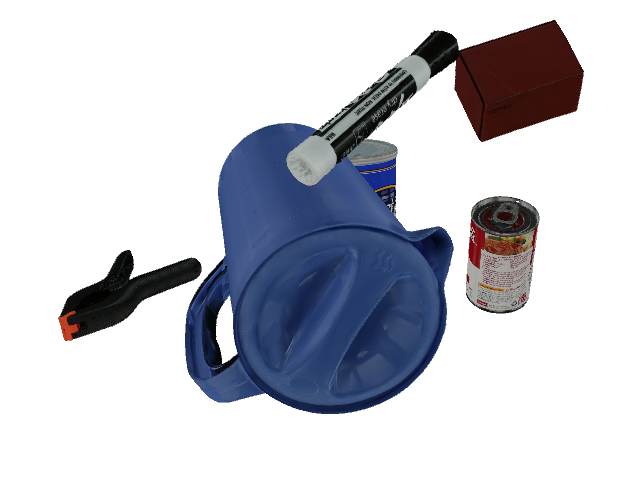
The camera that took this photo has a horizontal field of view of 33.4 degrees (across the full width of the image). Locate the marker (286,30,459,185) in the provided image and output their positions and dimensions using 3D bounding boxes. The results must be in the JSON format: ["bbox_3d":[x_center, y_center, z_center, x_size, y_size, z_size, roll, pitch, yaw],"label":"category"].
[{"bbox_3d":[0.029,-0.068,0.520,0.121,0.020,0.020,-43,25,-30],"label":"marker"}]

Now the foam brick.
[{"bbox_3d":[0.144,-0.116,0.776,0.078,0.051,0.053,-18,-27,-4],"label":"foam brick"}]

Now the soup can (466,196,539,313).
[{"bbox_3d":[0.185,0.015,1.091,0.068,0.102,0.068,-1,36,1],"label":"soup can"}]

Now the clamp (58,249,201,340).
[{"bbox_3d":[-0.212,0.057,1.171,0.120,0.039,0.171,-5,26,29],"label":"clamp"}]

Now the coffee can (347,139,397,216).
[{"bbox_3d":[0.016,-0.014,0.943,0.103,0.140,0.103,0,15,0],"label":"coffee can"}]

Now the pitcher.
[{"bbox_3d":[-0.017,0.009,0.752,0.149,0.145,0.243,6,23,-14],"label":"pitcher"}]
